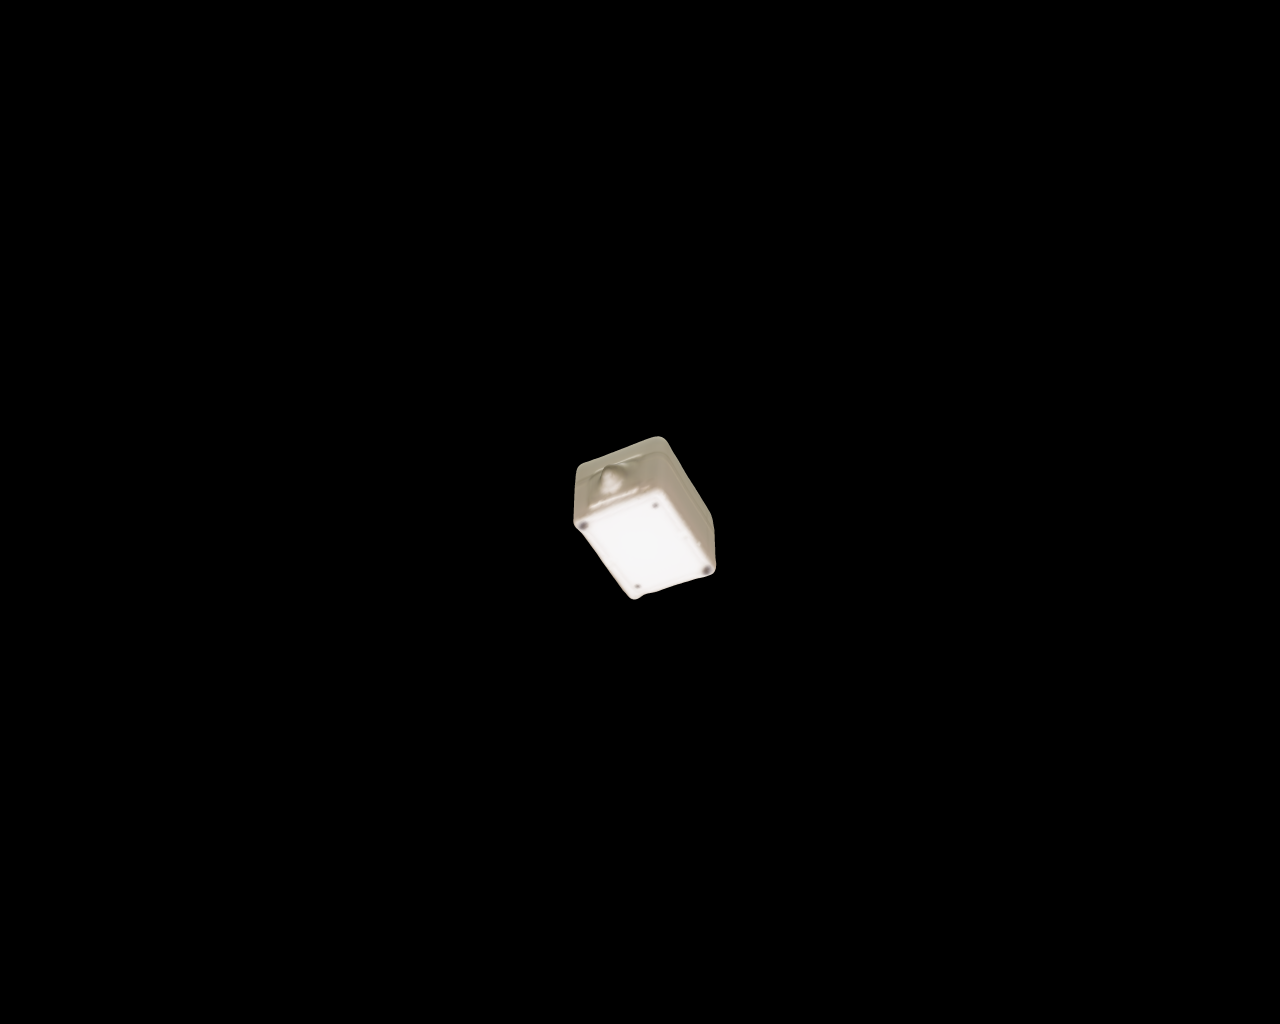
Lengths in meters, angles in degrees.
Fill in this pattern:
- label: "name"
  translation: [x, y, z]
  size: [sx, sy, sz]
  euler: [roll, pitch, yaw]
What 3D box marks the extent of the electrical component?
- label: "electrical component"
  translation: [0.001, -0.003, 0.650]
  size: [0.061, 0.061, 0.096]
  euler: [-20, -50, 17]
